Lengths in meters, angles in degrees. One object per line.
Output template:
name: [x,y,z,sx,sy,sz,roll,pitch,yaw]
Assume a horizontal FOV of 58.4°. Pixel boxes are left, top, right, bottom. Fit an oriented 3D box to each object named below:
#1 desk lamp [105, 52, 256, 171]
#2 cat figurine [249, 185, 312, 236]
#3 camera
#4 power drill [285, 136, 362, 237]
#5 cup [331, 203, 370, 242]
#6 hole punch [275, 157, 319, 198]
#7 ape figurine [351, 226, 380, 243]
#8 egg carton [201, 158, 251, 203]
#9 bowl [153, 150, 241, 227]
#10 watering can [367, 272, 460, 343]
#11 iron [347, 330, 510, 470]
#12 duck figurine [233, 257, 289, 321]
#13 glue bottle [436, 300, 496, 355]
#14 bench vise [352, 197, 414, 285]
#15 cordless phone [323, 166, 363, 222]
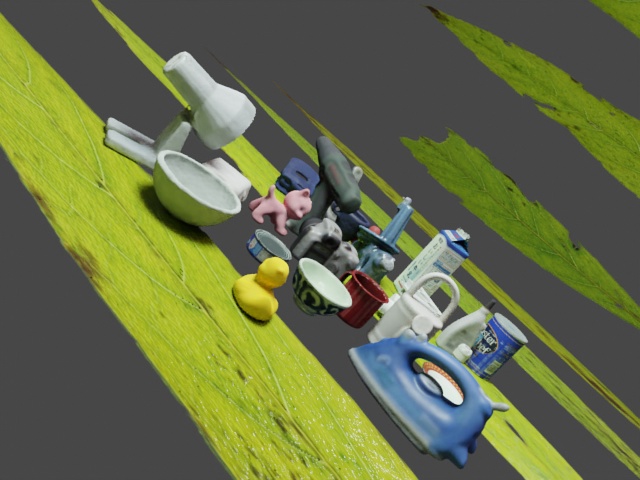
desk lamp: [-0.256,-0.227,1.070,0.204,0.213,0.117,29,19,-34]
cat figurine: [-0.074,-0.077,1.259,0.128,0.117,0.067,28,19,-37]
camera: [0.012,0.005,1.264,0.143,0.100,0.136,33,17,-23]
power drill: [-0.003,-0.114,1.355,0.076,0.208,0.229,23,23,-47]
cup: [0.061,-0.041,1.514,0.118,0.095,0.091,33,17,-24]
hole punch: [-0.058,-0.161,1.577,0.109,0.091,0.101,37,16,-11]
ape figurine: [0.131,0.001,1.567,0.078,0.092,0.076,38,16,-8]
egg carton: [-0.199,-0.107,1.140,0.107,0.069,0.150,39,15,-4]
bowl: [-0.223,-0.075,0.987,0.168,0.074,0.167,37,16,-12]
watering can: [0.190,0.150,1.102,0.101,0.194,0.172,34,16,-20]
iron: [0.173,0.232,0.934,0.258,0.141,0.119,46,16,19]
duck figurine: [-0.083,0.068,0.895,0.078,0.086,0.104,34,17,-22]
glue bottle: [0.362,0.208,1.380,0.078,0.173,0.037,36,16,-15]
bench vise: [0.170,0.007,1.402,0.122,0.219,0.207,28,19,-36]
cordless phone: [0.073,-0.114,1.577,0.094,0.185,0.148,46,17,22]
